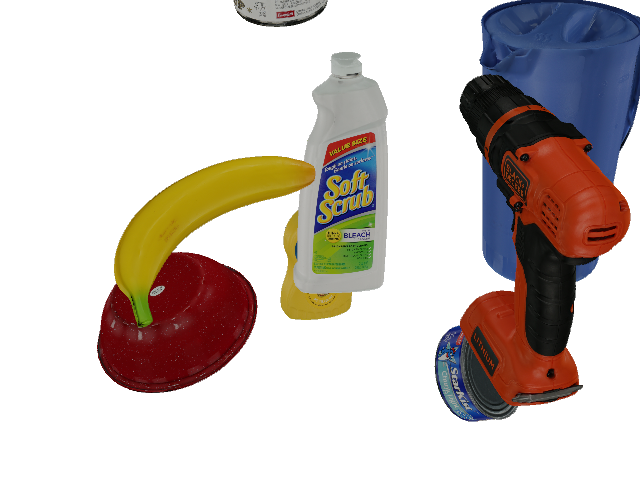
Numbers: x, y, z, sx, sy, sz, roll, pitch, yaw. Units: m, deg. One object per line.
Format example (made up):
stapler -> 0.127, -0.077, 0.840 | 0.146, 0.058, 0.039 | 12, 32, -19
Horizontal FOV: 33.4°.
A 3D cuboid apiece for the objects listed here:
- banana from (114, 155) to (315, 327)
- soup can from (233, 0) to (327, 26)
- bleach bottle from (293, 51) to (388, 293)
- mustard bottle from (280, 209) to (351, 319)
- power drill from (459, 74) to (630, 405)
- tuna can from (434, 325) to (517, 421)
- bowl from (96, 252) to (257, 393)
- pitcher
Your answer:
banana -> -0.088, -0.016, 0.790 | 0.197, 0.069, 0.037 | -43, 0, -31
soup can -> -0.030, -0.204, 0.715 | 0.068, 0.102, 0.068 | -2, 42, 2
bleach bottle -> 0.019, -0.070, 1.113 | 0.102, 0.251, 0.068 | -2, 25, -3
mustard bottle -> -0.002, 0.010, 1.430 | 0.096, 0.192, 0.058 | -5, 26, -18
power drill -> 0.133, 0.001, 0.712 | 0.057, 0.188, 0.184 | -9, 36, -11
tuna can -> 0.137, 0.113, 0.922 | 0.085, 0.086, 0.034 | 0, -12, -45
bowl -> -0.144, 0.063, 1.000 | 0.162, 0.162, 0.055 | 0, -43, 21
pitcher -> 0.214, -0.088, 0.956 | 0.149, 0.243, 0.145 | 3, 31, 9
